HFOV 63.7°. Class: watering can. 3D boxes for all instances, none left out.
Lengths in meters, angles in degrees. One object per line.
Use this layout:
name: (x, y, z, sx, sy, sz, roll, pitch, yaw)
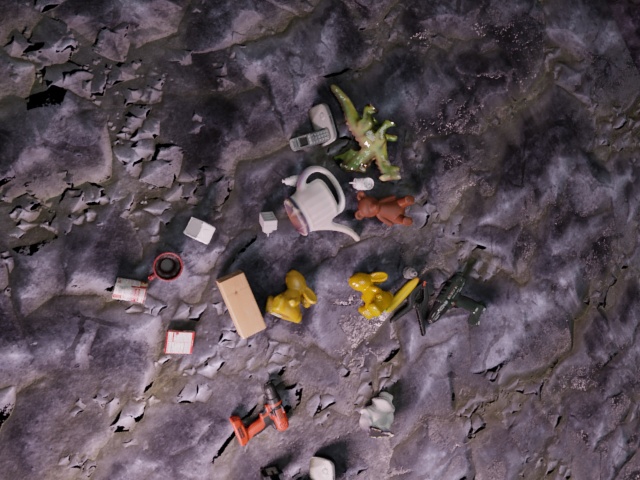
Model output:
watering can: (0.006, -0.093, 1.852, 0.226, 0.104, 0.343, -34, 111, -16)

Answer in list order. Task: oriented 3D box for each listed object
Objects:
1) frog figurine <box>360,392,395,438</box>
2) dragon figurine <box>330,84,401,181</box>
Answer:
frog figurine: (0.217, 0.654, 1.943, 0.137, 0.120, 0.163, 16, 49, -12)
dragon figurine: (0.146, -0.367, 1.910, 0.410, 0.122, 0.244, 35, 85, -3)
